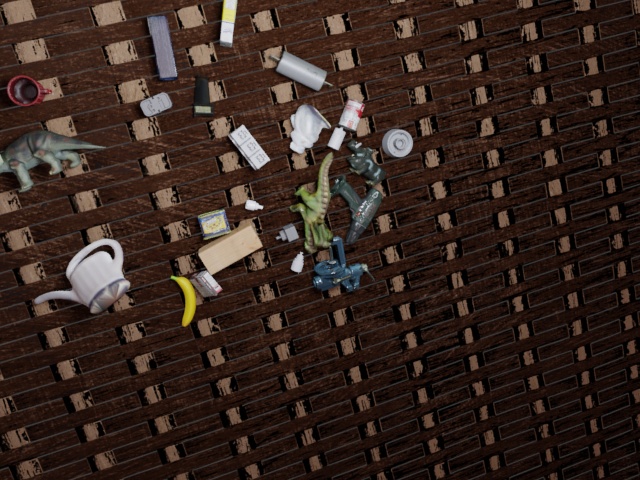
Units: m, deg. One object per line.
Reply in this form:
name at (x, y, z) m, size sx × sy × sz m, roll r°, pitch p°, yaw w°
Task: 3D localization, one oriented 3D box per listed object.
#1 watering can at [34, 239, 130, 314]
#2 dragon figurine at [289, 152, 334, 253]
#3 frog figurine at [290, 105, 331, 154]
watering can at (-0.786, 0.156, 1.732) m, size 0.348 × 0.103 × 0.227 m, roll -43°, pitch 71°, yaw -1°
dragon figurine at (0.005, -0.090, 1.782) m, size 0.123 × 0.401 × 0.247 m, roll -10°, pitch 63°, yaw -25°
frog figurine at (-0.058, -0.391, 1.814) m, size 0.159 × 0.122 × 0.139 m, roll -42°, pitch 72°, yaw 7°
